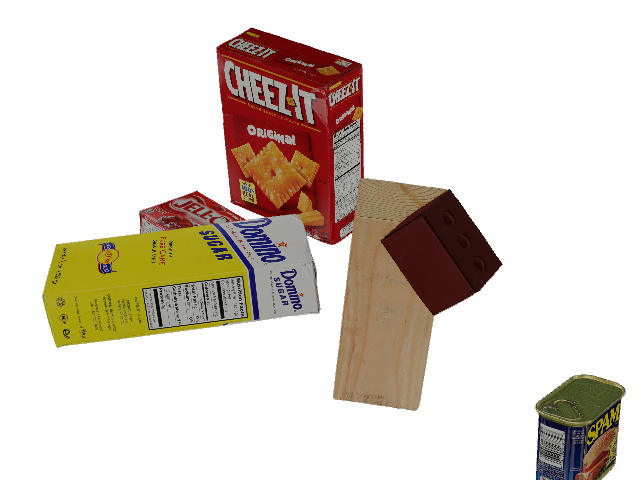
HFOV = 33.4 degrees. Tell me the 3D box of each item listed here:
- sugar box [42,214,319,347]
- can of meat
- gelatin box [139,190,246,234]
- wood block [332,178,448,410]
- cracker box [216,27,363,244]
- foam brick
[{"bbox_3d":[-0.093,0.024,0.727,0.176,0.048,0.093,-10,23,-4],"label":"sugar box"},{"bbox_3d":[0.250,0.190,1.035,0.058,0.084,0.101,14,24,37],"label":"can of meat"},{"bbox_3d":[-0.118,-0.011,1.022,0.089,0.030,0.073,31,38,34],"label":"gelatin box"},{"bbox_3d":[0.069,0.054,1.058,0.090,0.206,0.090,8,27,3],"label":"wood block"},{"bbox_3d":[-0.034,-0.117,1.229,0.164,0.214,0.072,24,44,31],"label":"cracker box"},{"bbox_3d":[0.098,0.010,0.858,0.051,0.078,0.052,-33,4,40],"label":"foam brick"}]
